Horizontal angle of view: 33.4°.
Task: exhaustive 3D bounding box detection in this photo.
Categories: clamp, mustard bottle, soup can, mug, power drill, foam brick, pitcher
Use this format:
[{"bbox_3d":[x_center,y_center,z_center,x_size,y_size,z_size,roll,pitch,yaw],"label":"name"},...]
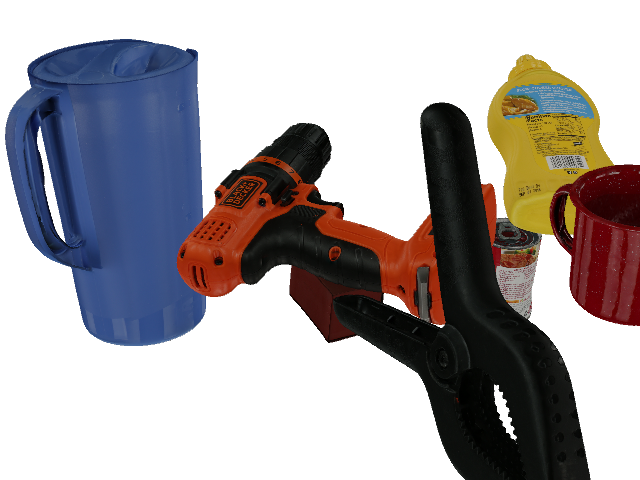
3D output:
[{"bbox_3d":[0.075,0.046,0.528,0.036,0.165,0.210,-7,44,-27],"label":"clamp"},{"bbox_3d":[0.196,-0.093,0.926,0.096,0.191,0.058,-2,-40,-3],"label":"mustard bottle"},{"bbox_3d":[0.206,0.035,1.186,0.068,0.102,0.068,0,29,0],"label":"soup can"},{"bbox_3d":[0.207,0.000,0.739,0.093,0.081,0.117,-27,39,-34],"label":"mug"},{"bbox_3d":[0.020,-0.016,0.727,0.188,0.057,0.184,10,41,24],"label":"power drill"},{"bbox_3d":[0.014,0.042,0.922,0.052,0.051,0.078,-13,36,-25],"label":"foam brick"},{"bbox_3d":[-0.165,-0.035,0.879,0.149,0.243,0.145,-6,25,-7],"label":"pitcher"}]
